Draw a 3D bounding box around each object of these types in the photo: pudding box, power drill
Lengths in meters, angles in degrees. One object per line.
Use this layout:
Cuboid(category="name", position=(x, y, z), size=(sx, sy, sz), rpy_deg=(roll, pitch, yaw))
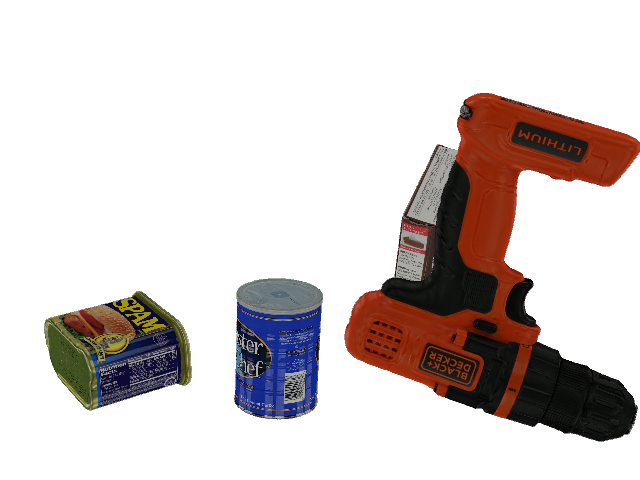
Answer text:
Cuboid(category="pudding box", position=(0.093, -0.012, 0.880), size=(0.039, 0.090, 0.113), rpy_deg=(12, 39, 12))
Cuboid(category="power drill", position=(0.124, 0.017, 0.643), size=(0.184, 0.188, 0.057), rpy_deg=(19, 11, 4))

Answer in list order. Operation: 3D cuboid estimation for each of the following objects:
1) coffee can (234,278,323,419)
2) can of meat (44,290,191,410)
Cuboid(category="coffee can", position=(-0.051, 0.128, 1.279), size=(0.103, 0.140, 0.103), rpy_deg=(2, 18, -1))
Cuboid(category="can of meat", position=(-0.165, 0.088, 0.858), size=(0.083, 0.057, 0.102), rpy_deg=(-15, 26, -31))
